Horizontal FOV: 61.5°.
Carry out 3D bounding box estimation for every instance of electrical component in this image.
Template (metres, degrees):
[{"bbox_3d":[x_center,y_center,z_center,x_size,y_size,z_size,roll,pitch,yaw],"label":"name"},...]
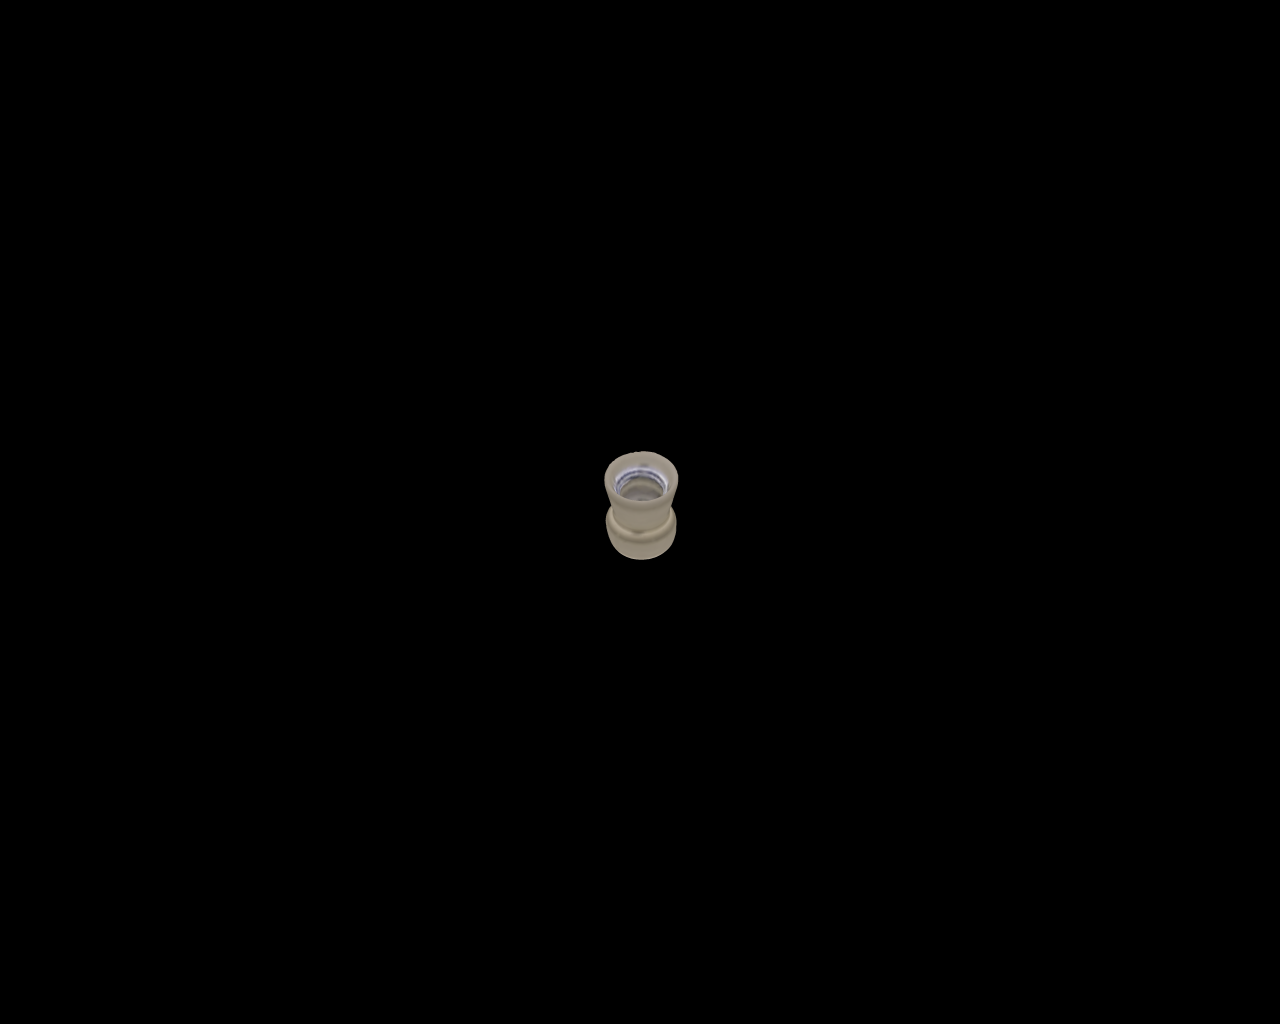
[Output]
[{"bbox_3d":[0.001,-0.003,0.650,0.045,0.045,0.055,0,-43,0],"label":"electrical component"}]
